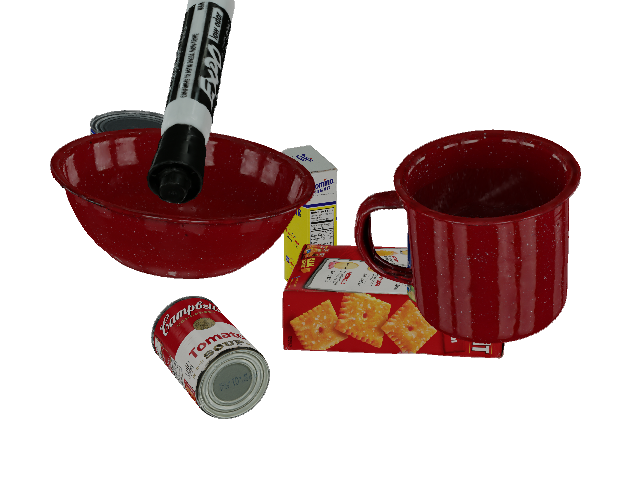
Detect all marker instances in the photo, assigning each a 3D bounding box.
[{"bbox_3d":[-0.046,-0.056,0.393,0.020,0.020,0.121,0,43,2],"label":"marker"}]

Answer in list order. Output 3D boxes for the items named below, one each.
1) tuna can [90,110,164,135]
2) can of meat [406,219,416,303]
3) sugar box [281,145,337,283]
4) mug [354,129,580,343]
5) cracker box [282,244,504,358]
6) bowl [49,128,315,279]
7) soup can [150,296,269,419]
[{"bbox_3d":[-0.172,-0.092,0.997,0.086,0.034,0.086,6,25,-3],"label":"tuna can"},{"bbox_3d":[0.114,0.010,0.812,0.102,0.084,0.057,17,36,27],"label":"can of meat"},{"bbox_3d":[-0.014,-0.017,1.288,0.048,0.176,0.093,-11,25,-18],"label":"sugar box"},{"bbox_3d":[0.076,0.000,0.560,0.117,0.081,0.093,-1,34,11],"label":"mug"},{"bbox_3d":[0.077,0.060,1.091,0.214,0.072,0.164,2,16,6],"label":"cracker box"},{"bbox_3d":[-0.086,-0.020,0.663,0.162,0.055,0.162,7,22,-3],"label":"bowl"},{"bbox_3d":[-0.095,0.099,0.909,0.068,0.068,0.102,0,22,-31],"label":"soup can"}]
